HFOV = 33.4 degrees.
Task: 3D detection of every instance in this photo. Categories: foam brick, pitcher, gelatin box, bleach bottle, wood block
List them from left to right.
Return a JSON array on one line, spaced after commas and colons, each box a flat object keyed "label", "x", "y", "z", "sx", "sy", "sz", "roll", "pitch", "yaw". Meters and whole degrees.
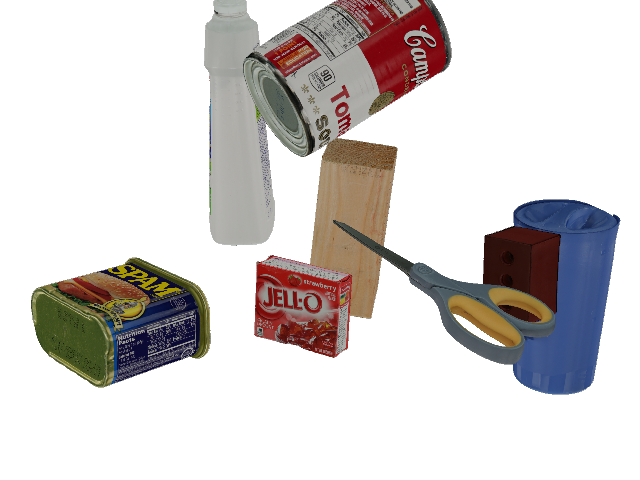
[{"label": "bleach bottle", "x": -0.083, "y": -0.125, "z": 1.059, "sx": 0.068, "sy": 0.251, "sz": 0.102, "roll": -1, "pitch": 29, "yaw": 0}, {"label": "gelatin box", "x": -0.017, "y": 0.059, "z": 0.969, "sx": 0.089, "sy": 0.073, "sz": 0.030, "roll": 13, "pitch": 21, "yaw": 27}, {"label": "wood block", "x": 0.039, "y": -0.017, "z": 1.370, "sx": 0.090, "sy": 0.206, "sz": 0.090, "roll": 9, "pitch": 25, "yaw": 4}, {"label": "foam brick", "x": 0.184, "y": 0.031, "z": 0.982, "sx": 0.053, "sy": 0.078, "sz": 0.051, "roll": 12, "pitch": 20, "yaw": 41}, {"label": "pitcher", "x": 0.304, "y": 0.076, "z": 1.397, "sx": 0.149, "sy": 0.243, "sz": 0.144, "roll": 5, "pitch": 21, "yaw": 14}]

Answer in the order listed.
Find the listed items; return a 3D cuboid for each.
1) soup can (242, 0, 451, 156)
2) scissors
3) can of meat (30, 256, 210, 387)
[{"label": "soup can", "x": 0.015, "y": -0.102, "z": 0.615, "sx": 0.102, "sy": 0.068, "sz": 0.069, "roll": -34, "pitch": 10, "yaw": -15}, {"label": "scissors", "x": 0.098, "y": 0.029, "z": 0.810, "sx": 0.096, "sy": 0.016, "sz": 0.202, "roll": -6, "pitch": 33, "yaw": -29}, {"label": "can of meat", "x": -0.142, "y": 0.056, "z": 0.749, "sx": 0.083, "sy": 0.057, "sz": 0.102, "roll": -17, "pitch": 26, "yaw": -41}]
